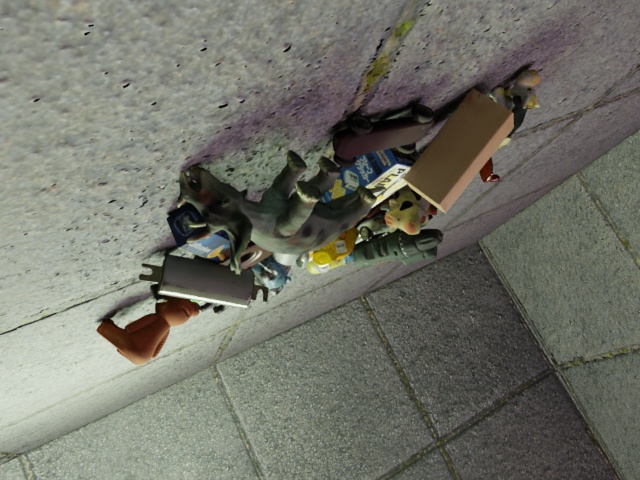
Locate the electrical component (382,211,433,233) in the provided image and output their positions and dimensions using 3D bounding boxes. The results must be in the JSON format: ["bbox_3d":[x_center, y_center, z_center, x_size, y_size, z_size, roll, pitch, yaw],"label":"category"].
[{"bbox_3d":[0.220,-0.082,1.360,0.134,0.115,0.058,-16,165,-35],"label":"electrical component"}]

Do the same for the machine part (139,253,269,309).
[{"bbox_3d":[-0.213,0.078,1.012,0.243,0.079,0.079,12,152,-18],"label":"machine part"}]

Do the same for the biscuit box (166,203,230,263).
[{"bbox_3d":[-0.191,-0.009,0.929,0.063,0.059,0.202,-28,167,4],"label":"biscuit box"}]

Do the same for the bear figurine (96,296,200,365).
[{"bbox_3d":[-0.383,0.183,1.228,0.196,0.132,0.120,-53,140,-24],"label":"bear figurine"}]

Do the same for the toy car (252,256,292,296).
[{"bbox_3d":[-0.118,0.054,1.270,0.103,0.109,0.161,-47,161,-18],"label":"toy car"}]

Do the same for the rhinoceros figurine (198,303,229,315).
[{"bbox_3d":[-0.238,0.113,1.240,0.112,0.073,0.190,-26,160,3],"label":"rhinoceros figurine"}]

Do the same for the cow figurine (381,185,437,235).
[{"bbox_3d":[0.194,-0.087,1.183,0.127,0.195,0.085,-5,131,5],"label":"cow figurine"}]

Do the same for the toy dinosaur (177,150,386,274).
[{"bbox_3d":[-0.035,-0.034,0.867,0.192,0.131,0.404,-46,151,24],"label":"toy dinosaur"}]

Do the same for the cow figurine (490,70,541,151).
[{"bbox_3d":[0.370,-0.250,1.052,0.068,0.098,0.167,-11,160,-34],"label":"cow figurine"}]

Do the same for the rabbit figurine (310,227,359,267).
[{"bbox_3d":[-0.003,-0.004,1.286,0.173,0.121,0.162,-20,-176,40],"label":"rabbit figurine"}]

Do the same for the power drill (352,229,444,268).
[{"bbox_3d":[0.208,0.018,1.262,0.232,0.086,0.207,-15,177,30],"label":"power drill"}]

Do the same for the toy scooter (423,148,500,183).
[{"bbox_3d":[0.320,-0.170,1.177,0.184,0.135,0.075,-24,168,-12],"label":"toy scooter"}]

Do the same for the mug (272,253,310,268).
[{"bbox_3d":[-0.058,0.004,1.168,0.081,0.110,0.107,-16,150,-25],"label":"mug"}]

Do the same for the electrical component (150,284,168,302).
[{"bbox_3d":[-0.303,0.093,1.132,0.102,0.045,0.078,-19,166,-36],"label":"electrical component"}]

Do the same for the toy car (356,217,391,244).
[{"bbox_3d":[0.108,-0.011,1.364,0.073,0.056,0.202,-10,169,-32],"label":"toy car"}]

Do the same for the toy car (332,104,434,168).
[{"bbox_3d":[0.106,-0.178,0.895,0.202,0.053,0.089,-19,148,-30],"label":"toy car"}]

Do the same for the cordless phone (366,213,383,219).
[{"bbox_3d":[0.123,-0.038,1.462,0.147,0.089,0.184,-29,156,11],"label":"cordless phone"}]

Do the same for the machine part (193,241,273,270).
[{"bbox_3d":[-0.170,0.024,1.112,0.179,0.056,0.179,-27,166,-7],"label":"machine part"}]

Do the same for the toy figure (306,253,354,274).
[{"bbox_3d":[0.041,0.046,1.572,0.180,0.082,0.089,-24,165,-27],"label":"toy figure"}]
